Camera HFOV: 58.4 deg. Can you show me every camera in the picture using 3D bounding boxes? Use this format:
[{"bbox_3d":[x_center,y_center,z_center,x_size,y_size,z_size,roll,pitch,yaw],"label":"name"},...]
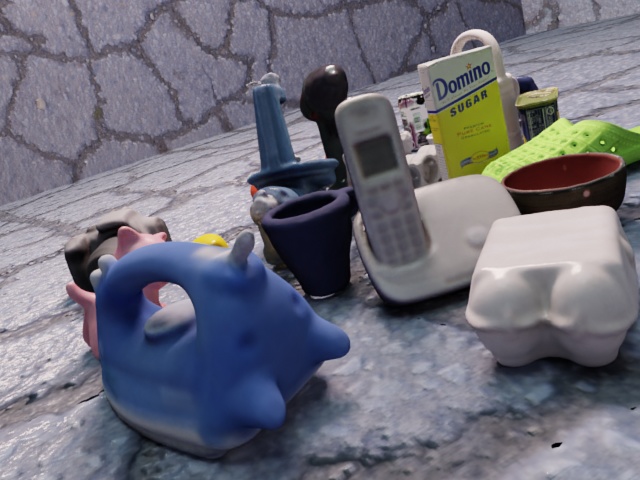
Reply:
[{"bbox_3d":[-0.287,0.020,0.786,0.143,0.101,0.136,-16,18,3],"label":"camera"}]

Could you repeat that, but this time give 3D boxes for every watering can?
[{"bbox_3d":[0.250,-0.228,0.899,0.100,0.194,0.173,-3,22,37],"label":"watering can"}]

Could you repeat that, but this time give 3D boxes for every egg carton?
[{"bbox_3d":[0.166,0.028,0.408,0.107,0.069,0.150,-7,20,27],"label":"egg carton"}]

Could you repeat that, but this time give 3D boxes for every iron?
[{"bbox_3d":[-0.114,0.062,0.437,0.257,0.141,0.119,-3,22,37],"label":"iron"}]

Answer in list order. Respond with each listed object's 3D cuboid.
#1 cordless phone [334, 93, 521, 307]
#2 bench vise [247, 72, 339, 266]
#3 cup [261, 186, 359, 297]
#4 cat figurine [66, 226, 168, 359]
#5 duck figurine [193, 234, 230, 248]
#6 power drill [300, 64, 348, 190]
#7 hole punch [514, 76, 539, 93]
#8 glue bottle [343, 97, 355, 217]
[{"bbox_3d":[0.094,-0.045,0.503,0.147,0.185,0.094,-18,18,-6],"label":"cordless phone"},{"bbox_3d":[-0.037,-0.093,0.707,0.121,0.220,0.207,-17,18,0],"label":"bench vise"},{"bbox_3d":[0.005,0.002,0.588,0.118,0.095,0.091,-29,22,-35],"label":"cup"},{"bbox_3d":[-0.204,0.044,0.611,0.128,0.118,0.067,-28,21,-32],"label":"cat figurine"},{"bbox_3d":[-0.105,0.036,0.600,0.078,0.086,0.104,-29,22,-34],"label":"duck figurine"},{"bbox_3d":[0.024,-0.163,0.879,0.075,0.209,0.229,-19,18,-7],"label":"power drill"},{"bbox_3d":[0.357,-0.266,1.087,0.108,0.091,0.101,-7,20,27],"label":"hole punch"},{"bbox_3d":[0.054,-0.077,0.654,0.037,0.173,0.078,-25,20,-23],"label":"glue bottle"}]
